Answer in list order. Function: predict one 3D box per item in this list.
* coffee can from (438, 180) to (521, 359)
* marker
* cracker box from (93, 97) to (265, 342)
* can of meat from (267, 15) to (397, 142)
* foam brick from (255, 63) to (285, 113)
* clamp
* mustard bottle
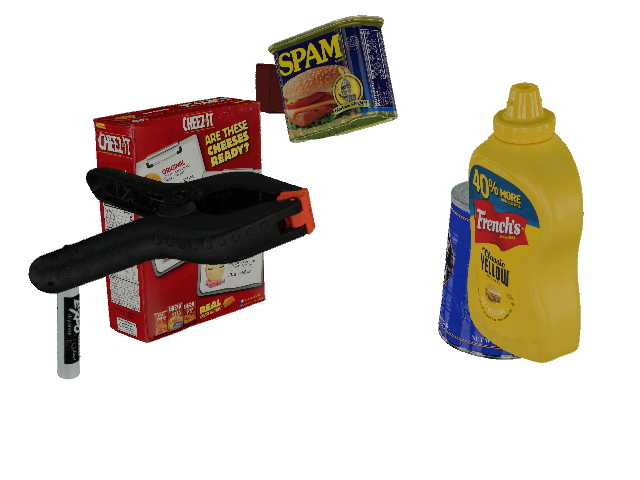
[{"bbox_3d":[0.166,0.025,0.988,0.103,0.140,0.103,2,21,-1],"label":"coffee can"},{"bbox_3d":[-0.207,0.059,0.878,0.020,0.121,0.020,5,26,-3],"label":"marker"},{"bbox_3d":[-0.136,-0.025,1.060,0.072,0.214,0.163,13,21,41],"label":"cracker box"},{"bbox_3d":[0.011,-0.133,0.897,0.102,0.084,0.057,-12,-1,40],"label":"can of meat"},{"bbox_3d":[-0.027,-0.163,1.152,0.078,0.051,0.053,-1,12,-19],"label":"foam brick"},{"bbox_3d":[-0.092,-0.007,0.655,0.172,0.039,0.120,0,42,22],"label":"clamp"},{"bbox_3d":[0.141,-0.016,0.744,0.058,0.192,0.096,-16,29,-22],"label":"mustard bottle"}]
